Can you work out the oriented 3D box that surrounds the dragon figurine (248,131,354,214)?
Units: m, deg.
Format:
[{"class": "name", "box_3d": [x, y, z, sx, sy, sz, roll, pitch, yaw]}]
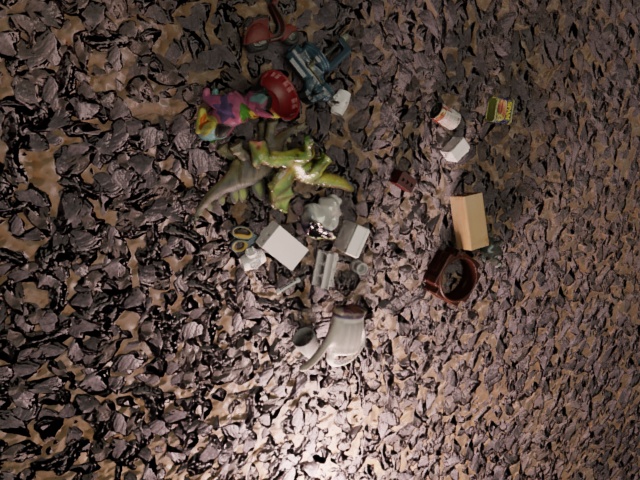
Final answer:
[{"class": "dragon figurine", "box_3d": [-0.065, -0.189, 1.593, 0.243, 0.124, 0.404, -47, 129, -1]}]

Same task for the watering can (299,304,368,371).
[{"class": "watering can", "box_3d": [0.063, 0.337, 1.788, 0.348, 0.104, 0.223, 2, 98, -52]}]

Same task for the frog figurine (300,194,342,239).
[{"class": "frog figurine", "box_3d": [0.005, -0.087, 1.721, 0.136, 0.120, 0.163, 26, 54, -20]}]
